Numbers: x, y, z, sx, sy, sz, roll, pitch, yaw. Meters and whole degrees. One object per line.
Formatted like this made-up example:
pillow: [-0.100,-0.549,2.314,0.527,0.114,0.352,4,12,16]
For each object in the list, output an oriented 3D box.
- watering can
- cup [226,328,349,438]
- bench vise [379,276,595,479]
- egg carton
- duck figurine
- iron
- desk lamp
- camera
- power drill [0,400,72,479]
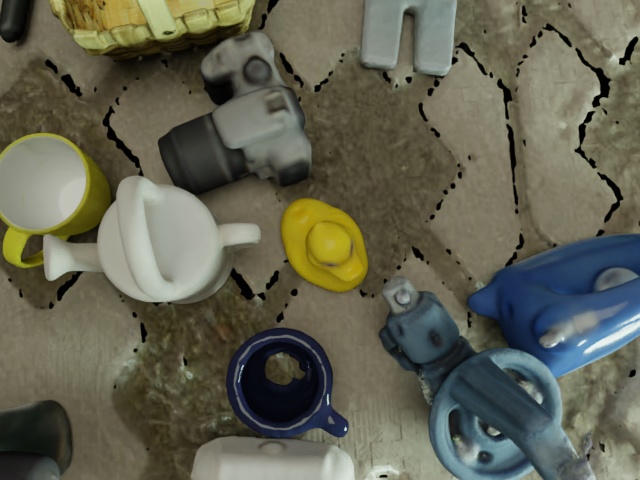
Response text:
watering can: [-0.141,0.007,0.487,0.173,0.194,0.101,-30,85,-5]
cup: [-0.024,0.133,0.526,0.117,0.095,0.092,36,84,3]
bench vise: [0.119,0.128,0.468,0.207,0.219,0.121,35,84,3]
egg carton: [-0.044,0.237,0.526,0.150,0.069,0.107,2,83,-1]
duck figurine: [0.005,0.002,0.546,0.077,0.086,0.104,-39,86,-5]
iron: [0.278,0.047,0.522,0.258,0.141,0.118,-23,84,-4]
desk lamp: [0.105,-0.289,0.518,0.118,0.213,0.203,4,83,-1]
camera: [-0.089,-0.111,0.549,0.137,0.101,0.143,-22,85,-4]
power drill: [-0.285,0.186,0.454,0.229,0.208,0.075,-12,84,-3]
